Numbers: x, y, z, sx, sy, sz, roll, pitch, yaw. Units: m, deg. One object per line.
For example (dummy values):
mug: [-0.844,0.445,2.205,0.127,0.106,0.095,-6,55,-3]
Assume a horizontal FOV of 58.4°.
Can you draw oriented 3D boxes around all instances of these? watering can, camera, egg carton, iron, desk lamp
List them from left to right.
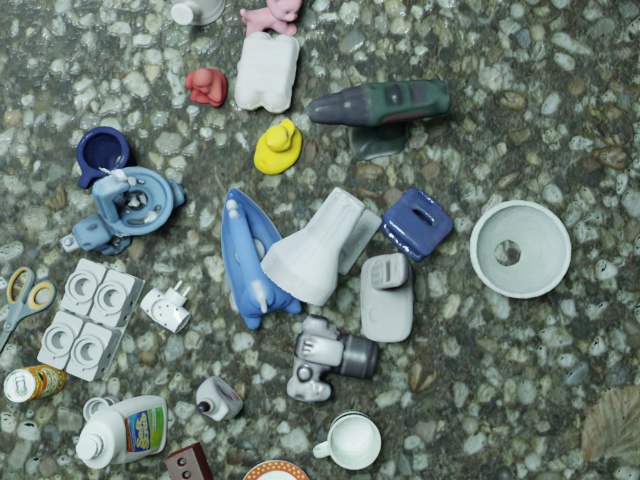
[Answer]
watering can: [-0.232,-0.465,1.010,0.101,0.194,0.173,-21,82,-1]
iron: [-0.120,0.015,0.965,0.118,0.141,0.258,-21,82,-1]
egg carton: [-0.097,-0.306,1.046,0.107,0.069,0.150,8,82,3]
desk lamp: [0.009,0.003,0.926,0.118,0.213,0.203,34,84,6]
camera: [0.024,0.205,0.954,0.136,0.101,0.143,12,82,4]

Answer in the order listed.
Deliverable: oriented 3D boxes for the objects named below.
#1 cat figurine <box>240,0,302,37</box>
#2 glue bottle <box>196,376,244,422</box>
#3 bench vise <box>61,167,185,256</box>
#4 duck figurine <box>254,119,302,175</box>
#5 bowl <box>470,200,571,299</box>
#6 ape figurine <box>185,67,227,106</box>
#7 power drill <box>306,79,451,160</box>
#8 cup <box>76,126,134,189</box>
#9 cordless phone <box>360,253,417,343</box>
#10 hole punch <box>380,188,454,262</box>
cat figurine: [-0.084,-0.420,1.037,0.128,0.118,0.067,-17,81,0]
glue bottle: [-0.169,0.259,0.915,0.078,0.173,0.037,40,85,7]
bench vise: [-0.332,-0.041,0.939,0.121,0.220,0.207,39,85,7]
duck figurine: [-0.078,-0.170,1.018,0.077,0.086,0.104,37,85,7]
bowl: [0.335,0.019,0.984,0.167,0.075,0.167,0,82,2]
ape figurine: [-0.206,-0.283,1.034,0.076,0.092,0.078,-37,82,-3]
power drill: [0.095,-0.201,0.955,0.229,0.208,0.075,-13,81,0]
cup: [-0.376,-0.133,1.017,0.091,0.095,0.118,29,84,6]
cordless phone: [0.114,0.092,0.924,0.094,0.185,0.147,-3,82,2]
hole punch: [0.167,-0.032,0.988,0.108,0.091,0.101,41,85,7]
